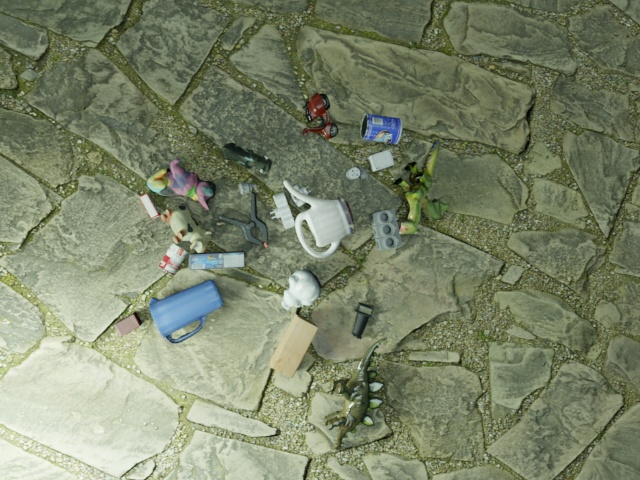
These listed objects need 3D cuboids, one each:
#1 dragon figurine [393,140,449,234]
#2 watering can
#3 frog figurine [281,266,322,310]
[{"bbox_3d":[0.428,-0.187,2.053,0.416,0.122,0.239,-49,116,-22],"label":"dragon figurine"},{"bbox_3d":[0.006,-0.098,1.939,0.225,0.105,0.342,-23,111,-9],"label":"watering can"},{"bbox_3d":[-0.078,0.191,1.926,0.161,0.123,0.135,-37,116,-20],"label":"frog figurine"}]
